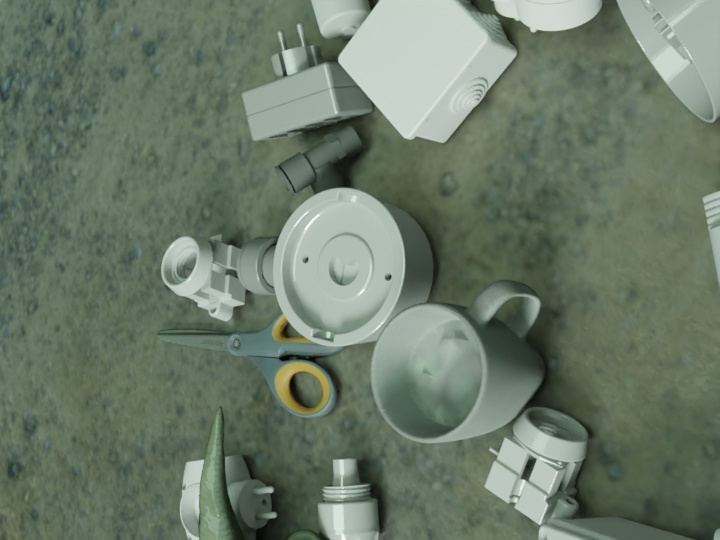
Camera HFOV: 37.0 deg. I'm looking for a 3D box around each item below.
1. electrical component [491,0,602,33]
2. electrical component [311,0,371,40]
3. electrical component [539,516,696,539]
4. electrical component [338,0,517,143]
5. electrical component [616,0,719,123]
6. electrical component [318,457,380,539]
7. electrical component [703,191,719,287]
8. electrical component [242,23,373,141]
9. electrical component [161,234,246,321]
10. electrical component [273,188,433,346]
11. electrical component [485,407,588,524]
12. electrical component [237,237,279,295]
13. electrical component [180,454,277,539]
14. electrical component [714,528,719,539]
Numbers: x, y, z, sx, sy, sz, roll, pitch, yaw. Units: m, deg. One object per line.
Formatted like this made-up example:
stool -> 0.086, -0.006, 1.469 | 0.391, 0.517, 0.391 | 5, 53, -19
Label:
electrical component -> 0.102, -0.187, 0.689 | 0.052, 0.073, 0.138 | -29, 46, -11
electrical component -> -0.017, -0.206, 0.792 | 0.040, 0.040, 0.078 | -25, 73, 33
electrical component -> 0.150, 0.200, 0.604 | 0.109, 0.056, 0.108 | 170, 100, -71
electrical component -> 0.047, -0.146, 0.735 | 0.099, 0.048, 0.099 | -50, 61, 23
electrical component -> 0.185, -0.136, 0.603 | 0.064, 0.099, 0.099 | -41, 64, 21
electrical component -> -0.009, 0.164, 0.762 | 0.043, 0.043, 0.062 | -9, 80, 36
electrical component -> 0.219, -0.016, 0.601 | 0.043, 0.043, 0.081 | -14, 79, 35
electrical component -> -0.043, -0.143, 0.794 | 0.083, 0.047, 0.075 | -12, 93, 36
electrical component -> -0.121, 0.001, 0.842 | 0.048, 0.055, 0.066 | -12, 66, 35
electrical component -> 0.000, 0.000, 0.752 | 0.108, 0.060, 0.108 | -3, 84, 33
electrical component -> 0.113, 0.119, 0.672 | 0.066, 0.048, 0.055 | 31, 113, 34
electrical component -> -0.059, -0.003, 0.808 | 0.055, 0.045, 0.045 | 2, 88, 37
electrical component -> -0.095, 0.181, 0.825 | 0.079, 0.044, 0.077 | -14, 79, 35
electrical component -> 0.228, 0.185, 0.578 | 0.056, 0.050, 0.089 | -3, 85, 38
